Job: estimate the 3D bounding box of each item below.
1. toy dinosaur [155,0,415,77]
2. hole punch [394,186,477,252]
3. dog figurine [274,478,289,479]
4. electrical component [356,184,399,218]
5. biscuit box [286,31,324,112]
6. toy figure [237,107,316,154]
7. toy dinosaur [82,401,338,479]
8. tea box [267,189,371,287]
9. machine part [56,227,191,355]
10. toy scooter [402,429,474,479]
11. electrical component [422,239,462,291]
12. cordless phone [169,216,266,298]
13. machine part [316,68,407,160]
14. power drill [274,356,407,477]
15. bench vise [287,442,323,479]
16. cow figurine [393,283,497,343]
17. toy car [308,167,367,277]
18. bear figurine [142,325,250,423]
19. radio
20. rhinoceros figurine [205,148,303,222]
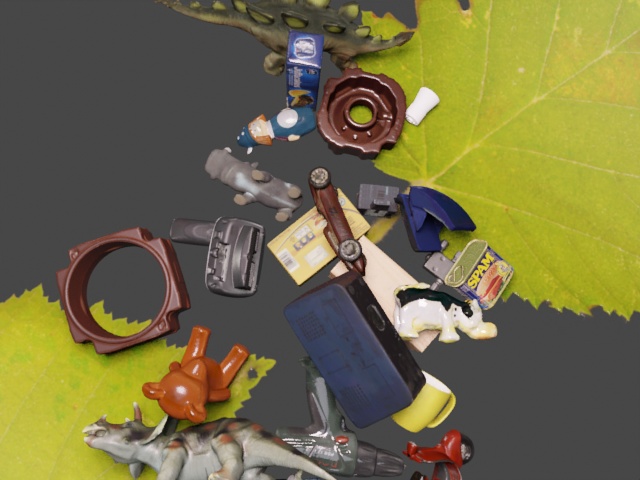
[{"bbox_3d":[-0.058,-0.391,0.979,0.472,0.198,0.105,2,79,-2],"label":"toy dinosaur"},{"bbox_3d":[0.205,-0.046,0.948,0.092,0.142,0.116,-28,74,36],"label":"hole punch"},{"bbox_3d":[-0.102,0.472,0.841,0.192,0.219,0.108,-15,86,-2],"label":"dog figurine"},{"bbox_3d":[0.103,-0.073,0.972,0.075,0.119,0.047,4,80,2],"label":"electrical component"},{"bbox_3d":[-0.029,-0.295,0.961,0.059,0.202,0.062,7,83,-1],"label":"biscuit box"},{"bbox_3d":[-0.087,-0.213,1.024,0.154,0.057,0.064,-16,44,-1],"label":"toy figure"},{"bbox_3d":[-0.167,0.341,0.862,0.405,0.192,0.131,-4,121,4],"label":"toy dinosaur"},{"bbox_3d":[-0.002,-0.003,0.986,0.170,0.068,0.098,-37,84,-7],"label":"tea box"},{"bbox_3d":[-0.349,0.090,0.960,0.201,0.087,0.201,-18,83,-2],"label":"machine part"},{"bbox_3d":[0.186,0.405,0.910,0.135,0.075,0.184,27,76,-28],"label":"toy scooter"},{"bbox_3d":[0.225,0.049,1.005,0.063,0.021,0.094,37,84,5],"label":"electrical component"},{"bbox_3d":[-0.199,0.026,0.985,0.184,0.088,0.146,6,82,12],"label":"cordless phone"},{"bbox_3d":[0.078,-0.239,1.029,0.179,0.056,0.179,0,81,-2],"label":"machine part"},{"bbox_3d":[0.036,0.306,0.943,0.232,0.086,0.207,1,89,0],"label":"power drill"},{"bbox_3d":[0.052,0.441,0.845,0.240,0.224,0.129,44,50,-14],"label":"bench vise"},{"bbox_3d":[0.204,0.120,0.882,0.167,0.068,0.098,2,75,-2],"label":"cow figurine"},{"bbox_3d":[0.027,-0.030,0.900,0.053,0.089,0.202,-21,71,1],"label":"toy car"},{"bbox_3d":[-0.203,0.219,0.887,0.120,0.195,0.132,25,81,6],"label":"bear figurine"},{"bbox_3d":[0.056,0.169,0.851,0.131,0.073,0.229,-34,88,32],"label":"radio"},{"bbox_3d":[-0.118,-0.106,0.983,0.190,0.112,0.073,25,111,-10],"label":"rhinoceros figurine"}]
